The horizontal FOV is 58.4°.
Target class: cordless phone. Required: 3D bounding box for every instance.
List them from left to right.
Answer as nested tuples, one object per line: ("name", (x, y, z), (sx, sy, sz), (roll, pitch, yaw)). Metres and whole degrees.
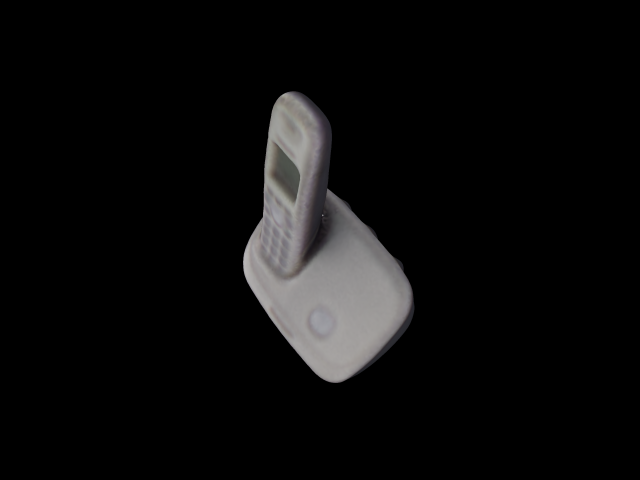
("cordless phone", (0.004, 0.001, 0.400), (0.094, 0.185, 0.147), (-33, 61, -20))
